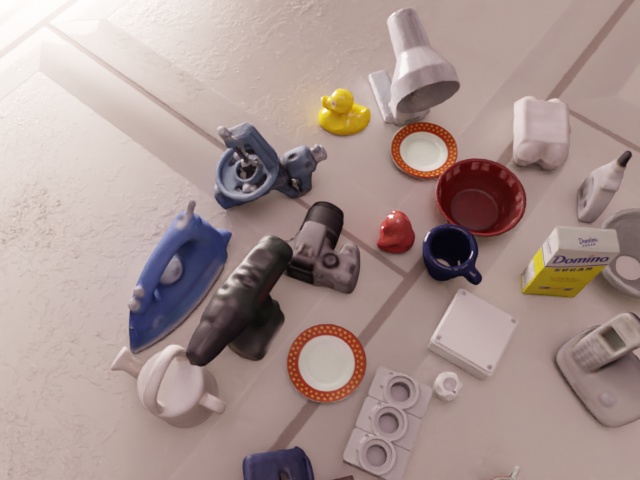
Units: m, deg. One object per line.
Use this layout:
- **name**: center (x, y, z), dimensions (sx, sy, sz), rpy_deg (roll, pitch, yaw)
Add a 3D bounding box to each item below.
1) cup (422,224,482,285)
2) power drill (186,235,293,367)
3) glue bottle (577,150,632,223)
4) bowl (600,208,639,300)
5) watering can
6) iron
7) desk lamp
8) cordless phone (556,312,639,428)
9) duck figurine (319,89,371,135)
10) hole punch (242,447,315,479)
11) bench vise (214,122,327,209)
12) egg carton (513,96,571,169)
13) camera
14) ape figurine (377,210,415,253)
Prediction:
- **cup**: center (0.223, 0.041, 0.971), dimensions (0.092, 0.095, 0.117), rpy_deg (-36, 69, -15)
- **power drill**: center (-0.113, 0.112, 0.878), dimensions (0.075, 0.208, 0.230), rpy_deg (24, 67, 12)
- **glue bottle**: center (0.495, -0.101, 0.991), dimensions (0.037, 0.173, 0.078), rpy_deg (10, 65, 6)
- **bowl**: center (0.545, 0.035, 0.981), dimensions (0.167, 0.075, 0.167), rpy_deg (0, 65, 1)
- **watering can**: center (-0.223, 0.212, 0.840), dimensions (0.173, 0.194, 0.101), rpy_deg (1, 64, 2)
- **iron**: center (-0.254, 0.057, 0.944), dimensions (0.118, 0.141, 0.258), rpy_deg (23, 67, 12)
- **desk lamp**: center (0.166, -0.307, 1.072), dimensions (0.118, 0.213, 0.203), rpy_deg (-15, 65, -6)
- **cordless phone**: center (0.446, 0.189, 0.848), dimensions (0.094, 0.185, 0.147), rpy_deg (-28, 67, -12)
- **duck figurine**: center (0.049, -0.258, 1.120), dimensions (0.104, 0.086, 0.077), rpy_deg (6, 65, 4)
- **hole punch**: center (-0.057, 0.357, 0.826), dimensions (0.101, 0.091, 0.108), rpy_deg (-11, 65, -4)
- **bench vise**: center (-0.098, -0.150, 0.997), dimensions (0.207, 0.220, 0.121), rpy_deg (-32, 68, -13)
- **egg carton**: center (0.424, -0.207, 1.100), dimensions (0.107, 0.069, 0.150), rpy_deg (7, 65, 4)
- **camera**: center (0.009, 0.004, 0.988), dimensions (0.143, 0.101, 0.137), rpy_deg (17, 66, 9)
- **ape figurine**: center (0.132, -0.019, 1.002), dimensions (0.078, 0.092, 0.076), rpy_deg (-42, 71, -17)
